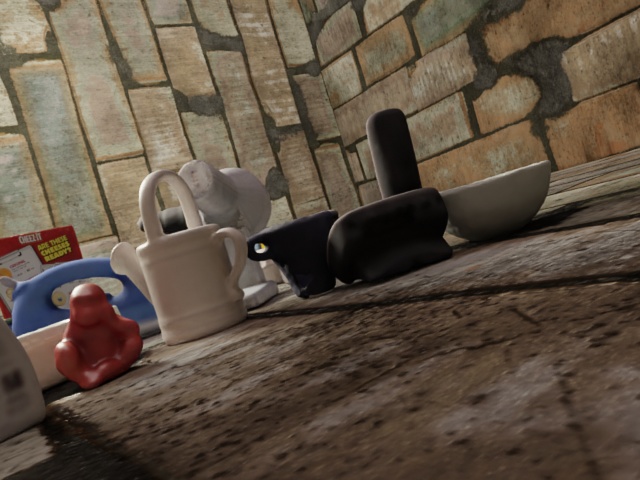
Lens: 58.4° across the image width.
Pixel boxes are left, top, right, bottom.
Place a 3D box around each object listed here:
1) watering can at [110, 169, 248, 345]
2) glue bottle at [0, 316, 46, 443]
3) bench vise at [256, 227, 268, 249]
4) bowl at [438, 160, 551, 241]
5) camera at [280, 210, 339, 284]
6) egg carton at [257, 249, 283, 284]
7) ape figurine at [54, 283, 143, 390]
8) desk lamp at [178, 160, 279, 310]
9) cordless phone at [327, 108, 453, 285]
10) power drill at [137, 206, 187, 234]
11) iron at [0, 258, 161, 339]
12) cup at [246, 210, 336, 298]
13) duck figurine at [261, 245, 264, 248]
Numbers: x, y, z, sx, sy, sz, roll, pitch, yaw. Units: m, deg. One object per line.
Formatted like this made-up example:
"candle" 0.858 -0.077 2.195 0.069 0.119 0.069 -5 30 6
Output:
"watering can" -0.166 0.015 0.663 0.173 0.194 0.101 -17 2 2
"glue bottle" -0.257 0.061 0.403 0.037 0.173 0.078 -16 2 38
"bench vise" -0.141 -0.023 1.342 0.122 0.220 0.206 -19 2 -40
"bowl" 0.216 -0.042 0.726 0.167 0.075 0.167 -17 1 1
"camera" 0.009 0.003 0.937 0.143 0.101 0.136 -18 2 -24
"egg carton" -0.066 0.039 1.074 0.107 0.069 0.150 -17 1 7
"ape figurine" -0.212 0.086 0.539 0.078 0.092 0.076 -18 2 -19
"desk lamp" -0.134 -0.009 0.834 0.118 0.213 0.203 -17 2 8
"cordless phone" 0.064 -0.051 0.659 0.148 0.185 0.094 -18 2 -26
"power drill" -0.247 0.019 1.216 0.230 0.208 0.075 -17 2 -12
"iron" -0.318 0.086 0.823 0.258 0.141 0.118 -18 2 -13
"cup" -0.028 0.024 0.683 0.118 0.095 0.091 -18 2 -28
"duck figurine" -0.100 0.038 1.214 0.105 0.086 0.077 -18 2 -21
